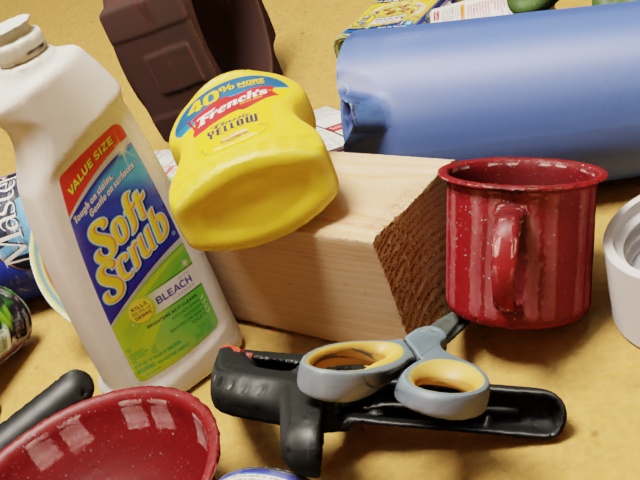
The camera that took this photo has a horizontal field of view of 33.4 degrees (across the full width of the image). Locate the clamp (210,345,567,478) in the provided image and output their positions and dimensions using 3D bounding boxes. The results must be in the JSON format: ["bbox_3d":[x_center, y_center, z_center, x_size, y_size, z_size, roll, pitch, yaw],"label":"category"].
[{"bbox_3d":[0.013,0.084,0.571,0.164,0.036,0.210,1,2,-29],"label":"clamp"}]

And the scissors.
[{"bbox_3d":[0.068,0.059,0.545,0.096,0.016,0.201,14,13,36],"label":"scissors"}]

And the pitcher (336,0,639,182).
[{"bbox_3d":[0.144,-0.094,0.727,0.243,0.145,0.149,-4,46,24],"label":"pitcher"}]

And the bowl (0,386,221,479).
[{"bbox_3d":[-0.118,0.151,0.567,0.162,0.055,0.162,-18,30,10],"label":"bowl"}]

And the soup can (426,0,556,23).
[{"bbox_3d":[0.148,-0.175,0.903,0.102,0.068,0.068,-12,31,20],"label":"soup can"}]

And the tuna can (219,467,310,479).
[{"bbox_3d":[-0.018,0.143,0.479,0.086,0.086,0.033,-5,33,29],"label":"tuna can"}]

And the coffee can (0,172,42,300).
[{"bbox_3d":[-0.210,-0.013,0.855,0.140,0.103,0.103,-18,30,10],"label":"coffee can"}]

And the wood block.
[{"bbox_3d":[-0.004,0.001,0.699,0.207,0.091,0.090,8,41,44],"label":"wood block"}]

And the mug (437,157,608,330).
[{"bbox_3d":[0.109,0.003,0.590,0.093,0.081,0.117,3,14,14],"label":"mug"}]

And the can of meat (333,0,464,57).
[{"bbox_3d":[0.075,-0.190,0.991,0.102,0.057,0.083,6,43,43],"label":"can of meat"}]

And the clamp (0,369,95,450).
[{"bbox_3d":[-0.213,0.142,0.663,0.120,0.039,0.171,-24,26,32],"label":"clamp"}]

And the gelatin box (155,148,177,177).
[{"bbox_3d":[-0.142,-0.052,0.946,0.089,0.030,0.073,-4,33,30],"label":"gelatin box"}]

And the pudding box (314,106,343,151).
[{"bbox_3d":[-0.003,-0.070,0.852,0.089,0.039,0.114,-21,24,-23],"label":"pudding box"}]

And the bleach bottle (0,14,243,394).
[{"bbox_3d":[-0.139,-0.015,0.655,0.102,0.251,0.068,-35,31,-19],"label":"bleach bottle"}]

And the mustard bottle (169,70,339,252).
[{"bbox_3d":[-0.048,-0.064,0.683,0.096,0.058,0.191,-23,28,4],"label":"mustard bottle"}]
